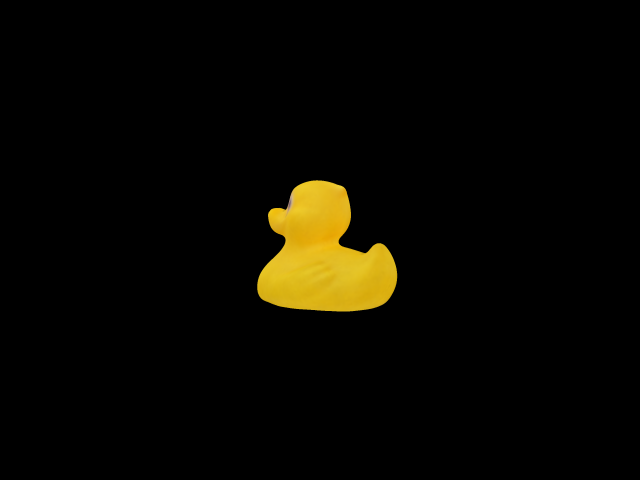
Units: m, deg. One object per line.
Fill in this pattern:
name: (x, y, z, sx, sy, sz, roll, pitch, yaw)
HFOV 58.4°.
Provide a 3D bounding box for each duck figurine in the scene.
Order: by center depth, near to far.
duck figurine: (0.004, 0.001, 0.400, 0.104, 0.086, 0.078, 3, 6, 34)
